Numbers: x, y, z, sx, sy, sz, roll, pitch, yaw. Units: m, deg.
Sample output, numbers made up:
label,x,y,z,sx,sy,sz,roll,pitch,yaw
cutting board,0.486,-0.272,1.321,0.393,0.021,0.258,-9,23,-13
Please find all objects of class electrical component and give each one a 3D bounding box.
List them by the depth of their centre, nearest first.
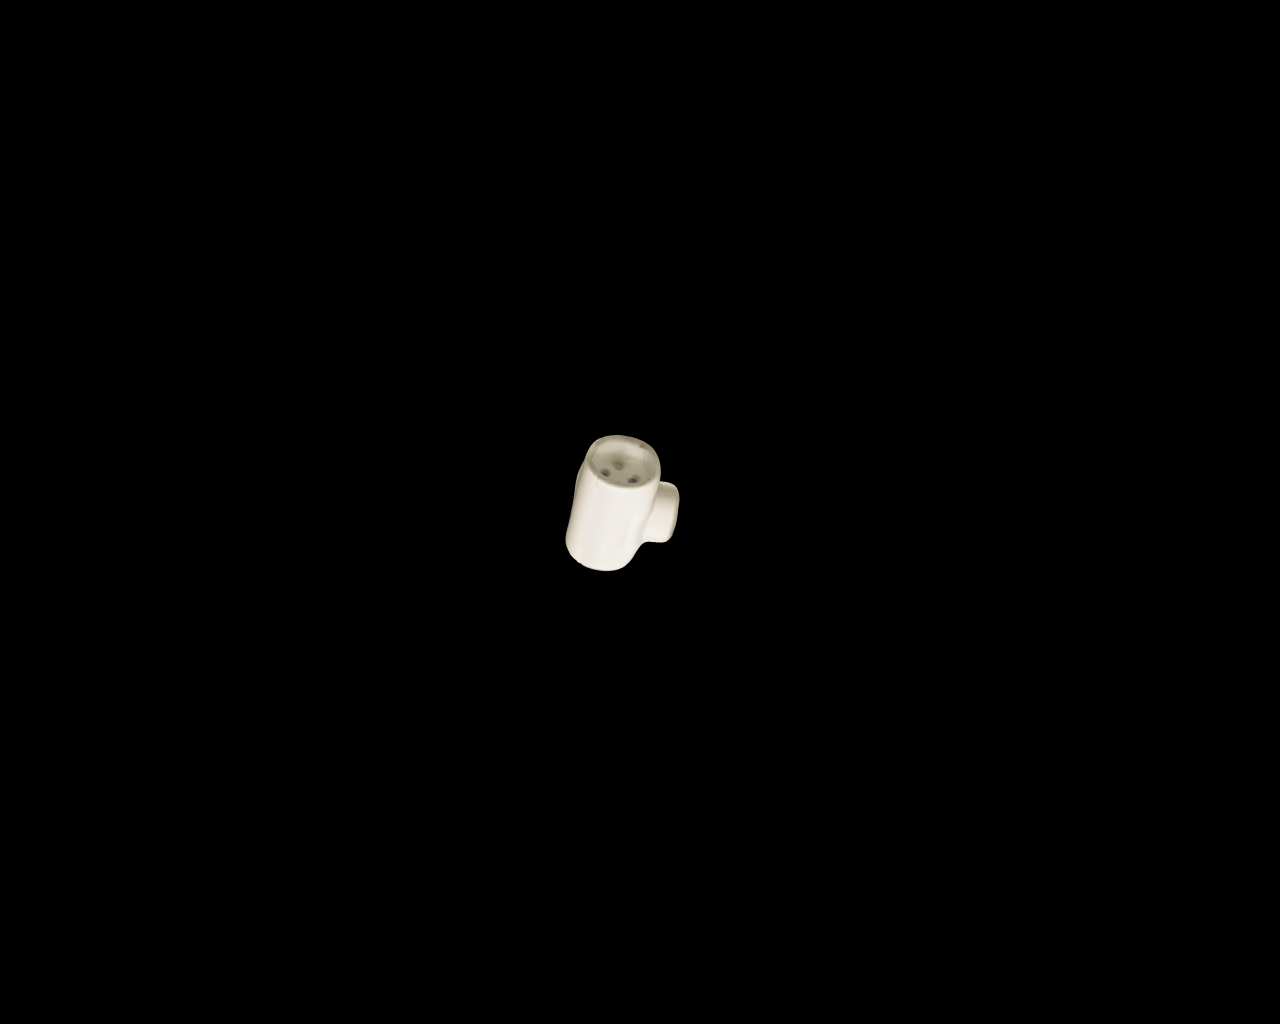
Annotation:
label,x,y,z,sx,sy,sz,roll,pitch,yaw
electrical component,0.001,-0.003,0.650,0.079,0.043,0.077,8,-43,-8
